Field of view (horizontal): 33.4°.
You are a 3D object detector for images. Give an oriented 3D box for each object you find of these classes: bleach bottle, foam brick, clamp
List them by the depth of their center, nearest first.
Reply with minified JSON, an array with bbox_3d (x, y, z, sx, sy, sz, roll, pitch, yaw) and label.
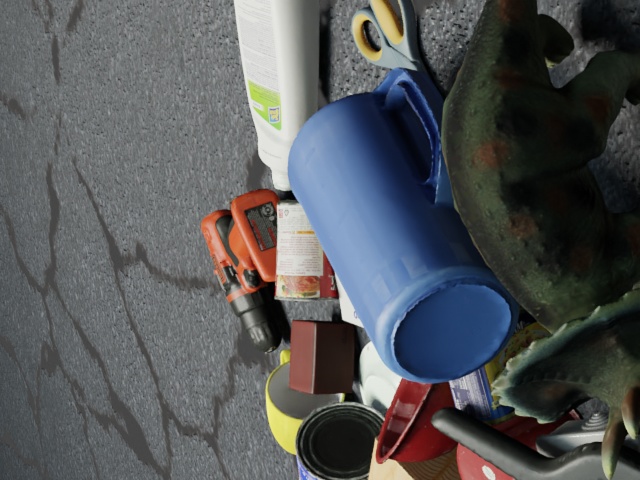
[{"bbox_3d":[0.187,0.208,0.797,0.210,0.036,0.164,-4,101,36],"label":"clamp"},{"bbox_3d":[-0.043,-0.171,1.089,0.103,0.068,0.251,35,135,46],"label":"bleach bottle"},{"bbox_3d":[0.002,0.127,1.158,0.051,0.052,0.078,-3,83,58],"label":"foam brick"}]

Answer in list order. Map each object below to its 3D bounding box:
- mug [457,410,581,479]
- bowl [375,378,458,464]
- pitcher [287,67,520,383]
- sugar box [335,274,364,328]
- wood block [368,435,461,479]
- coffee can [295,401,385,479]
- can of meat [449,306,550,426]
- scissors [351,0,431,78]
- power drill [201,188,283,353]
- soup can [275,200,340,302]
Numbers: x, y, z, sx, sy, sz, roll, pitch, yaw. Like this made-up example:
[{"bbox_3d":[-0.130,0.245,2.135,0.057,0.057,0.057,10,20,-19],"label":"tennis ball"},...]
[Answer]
[{"bbox_3d":[0.173,0.196,0.902,0.093,0.081,0.117,1,106,59],"label":"mug"},{"bbox_3d":[0.108,0.137,0.952,0.055,0.162,0.162,27,141,-1],"label":"bowl"},{"bbox_3d":[0.066,-0.013,0.832,0.149,0.145,0.243,58,-174,-38],"label":"pitcher"},{"bbox_3d":[0.049,0.001,1.043,0.093,0.048,0.176,17,123,56],"label":"sugar box"},{"bbox_3d":[0.102,0.280,1.055,0.090,0.090,0.206,43,139,40],"label":"wood block"},{"bbox_3d":[0.029,0.253,1.125,0.103,0.102,0.140,45,152,39],"label":"coffee can"},{"bbox_3d":[0.148,0.095,0.872,0.058,0.101,0.084,-5,103,58],"label":"can of meat"},{"bbox_3d":[0.077,-0.141,0.951,0.096,0.016,0.202,-23,85,61],"label":"scissors"},{"bbox_3d":[-0.075,0.032,1.232,0.184,0.057,0.188,65,157,8],"label":"power drill"},{"bbox_3d":[-0.013,0.011,1.104,0.069,0.068,0.102,1,90,59],"label":"soup can"}]
